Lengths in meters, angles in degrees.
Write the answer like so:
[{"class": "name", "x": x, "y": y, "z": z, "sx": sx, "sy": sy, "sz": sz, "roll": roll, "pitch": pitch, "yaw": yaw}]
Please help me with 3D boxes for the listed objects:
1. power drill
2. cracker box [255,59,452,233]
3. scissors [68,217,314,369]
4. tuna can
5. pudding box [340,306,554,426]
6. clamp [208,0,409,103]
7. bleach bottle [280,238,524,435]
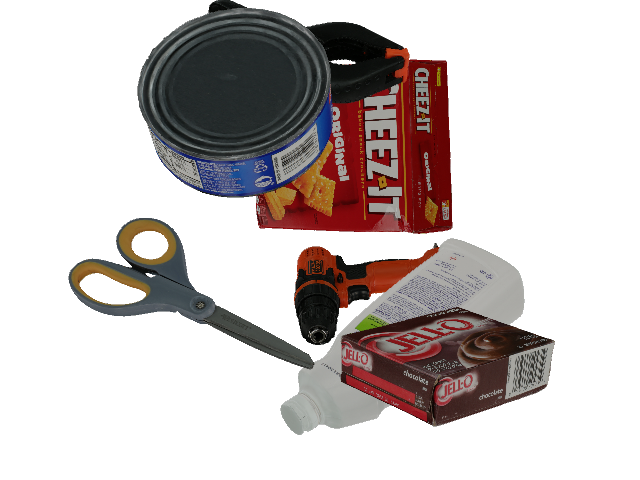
[{"class": "power drill", "x": 0.063, "y": 0.059, "z": 1.231, "sx": 0.187, "sy": 0.057, "sz": 0.184, "roll": -2, "pitch": 28, "yaw": -1}, {"class": "cracker box", "x": 0.025, "y": -0.091, "z": 1.070, "sx": 0.214, "sy": 0.164, "sz": 0.071, "roll": 3, "pitch": 8, "yaw": 43}, {"class": "scissors", "x": -0.087, "y": 0.033, "z": 0.782, "sx": 0.202, "sy": 0.096, "sz": 0.016, "roll": 11, "pitch": -36, "yaw": 15}, {"class": "tuna can", "x": -0.037, "y": -0.062, "z": 0.482, "sx": 0.086, "sy": 0.086, "sz": 0.034, "roll": 0, "pitch": -32, "yaw": 5}, {"class": "pudding box", "x": 0.083, "y": 0.080, "z": 0.702, "sx": 0.113, "sy": 0.039, "sz": 0.090, "roll": -8, "pitch": 18, "yaw": -39}, {"class": "clamp", "x": -0.018, "y": -0.151, "z": 0.855, "sx": 0.171, "sy": 0.120, "sz": 0.039, "roll": -3, "pitch": -31, "yaw": -7}, {"class": "bleach bottle", "x": 0.064, "y": 0.089, "z": 0.941, "sx": 0.250, "sy": 0.068, "sz": 0.103, "roll": -31, "pitch": 37, "yaw": -30}]
